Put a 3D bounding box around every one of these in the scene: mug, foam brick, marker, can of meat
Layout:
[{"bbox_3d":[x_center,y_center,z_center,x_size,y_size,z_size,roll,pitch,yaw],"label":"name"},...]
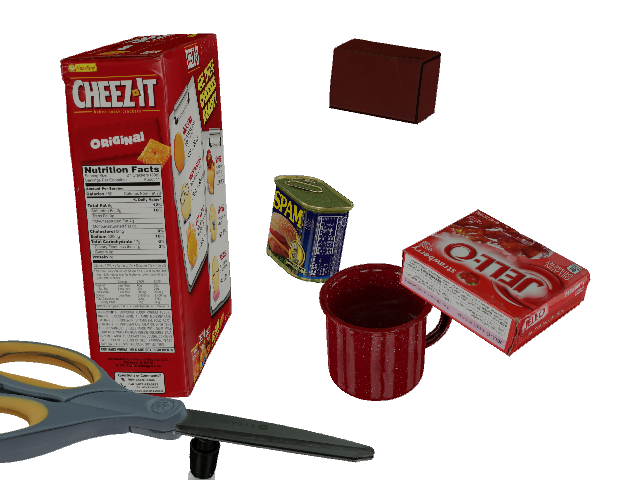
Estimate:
[{"bbox_3d":[0.057,0.075,0.890,0.117,0.081,0.093,-16,37,-20],"label":"mug"},{"bbox_3d":[0.052,-0.130,0.869,0.078,0.051,0.052,13,23,20],"label":"foam brick"},{"bbox_3d":[-0.079,0.173,0.692,0.020,0.121,0.020,7,31,-4],"label":"marker"},{"bbox_3d":[-0.014,-0.012,1.107,0.057,0.084,0.102,-1,22,-27],"label":"can of meat"}]

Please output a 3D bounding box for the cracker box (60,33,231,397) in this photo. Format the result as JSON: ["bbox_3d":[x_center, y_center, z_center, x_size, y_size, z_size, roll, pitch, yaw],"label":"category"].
[{"bbox_3d":[-0.110,-0.024,0.713,0.072,0.214,0.164,-1,15,6],"label":"cracker box"}]

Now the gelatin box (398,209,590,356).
[{"bbox_3d":[0.104,0.022,0.644,0.073,0.030,0.089,-27,46,-37],"label":"gelatin box"}]

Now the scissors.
[{"bbox_3d":[-0.087,0.085,0.469,0.202,0.016,0.096,14,27,26],"label":"scissors"}]
